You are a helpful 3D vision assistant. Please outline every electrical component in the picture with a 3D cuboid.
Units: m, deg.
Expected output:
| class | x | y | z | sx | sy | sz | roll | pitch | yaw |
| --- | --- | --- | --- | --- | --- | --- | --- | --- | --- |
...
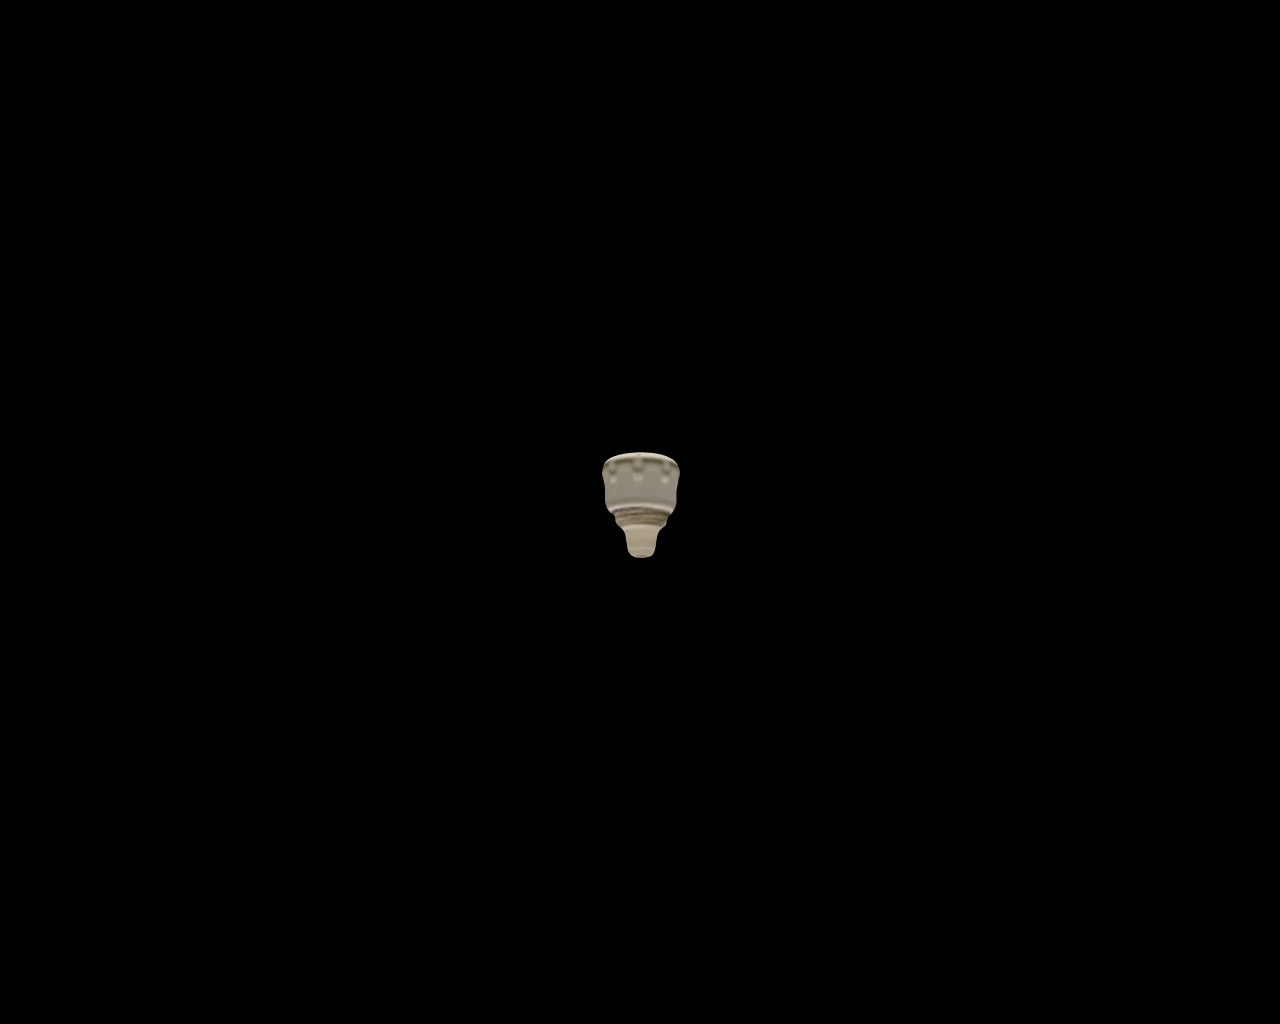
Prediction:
| class | x | y | z | sx | sy | sz | roll | pitch | yaw |
| --- | --- | --- | --- | --- | --- | --- | --- | --- | --- |
| electrical component | 0.001 | -0.003 | 0.650 | 0.048 | 0.062 | 0.048 | 0 | -11 | 0 |
